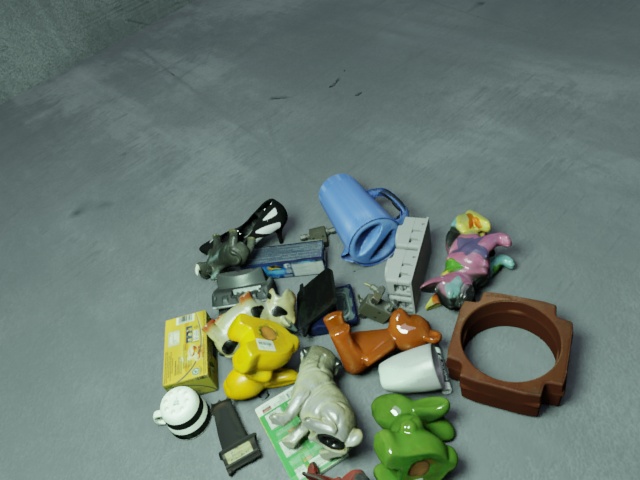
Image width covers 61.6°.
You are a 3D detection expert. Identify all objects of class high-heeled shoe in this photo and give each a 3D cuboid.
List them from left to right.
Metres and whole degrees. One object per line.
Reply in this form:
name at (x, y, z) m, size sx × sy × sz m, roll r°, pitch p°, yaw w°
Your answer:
high-heeled shoe at (-0.198, -0.028, 1.327) m, size 0.249 × 0.145 × 0.086 m, roll -9°, pitch 44°, yaw 5°

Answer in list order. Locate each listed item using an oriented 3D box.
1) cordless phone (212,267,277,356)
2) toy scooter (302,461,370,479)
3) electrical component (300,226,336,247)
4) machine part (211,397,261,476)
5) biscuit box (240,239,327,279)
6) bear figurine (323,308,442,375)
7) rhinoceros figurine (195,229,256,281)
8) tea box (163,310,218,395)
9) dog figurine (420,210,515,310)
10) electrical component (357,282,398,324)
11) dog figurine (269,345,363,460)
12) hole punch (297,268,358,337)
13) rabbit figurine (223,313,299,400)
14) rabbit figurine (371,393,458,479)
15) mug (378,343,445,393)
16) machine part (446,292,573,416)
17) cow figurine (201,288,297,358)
cordless phone at (-0.168, 0.161, 1.193) m, size 0.147 × 0.088 × 0.184 m, roll -9°, pitch 56°, yaw 6°
toy scooter at (-0.004, 0.431, 0.859) m, size 0.184 × 0.075 × 0.135 m, roll -50°, pitch 35°, yaw -14°
electrical component at (-0.003, -0.004, 1.333) m, size 0.094 × 0.021 × 0.063 m, roll -14°, pitch 44°, yaw 2°
machine part at (-0.165, 0.361, 1.007) m, size 0.084 × 0.039 × 0.139 m, roll -34°, pitch 51°, yaw -5°
biscuit box at (-0.086, 0.050, 1.278) m, size 0.203 × 0.059 × 0.063 m, roll -6°, pitch 46°, yaw 10°
bear figurine at (0.122, 0.178, 1.041) m, size 0.196 × 0.131 × 0.120 m, roll -25°, pitch 13°, yaw 1°
rhinoceros figurine at (-0.225, 0.044, 1.268) m, size 0.190 × 0.073 × 0.112 m, roll -22°, pitch 54°, yaw 46°
tea box at (-0.273, 0.241, 1.137) m, size 0.098 × 0.068 × 0.170 m, roll -15°, pitch 45°, yaw 3°
dog figurine at (0.289, 0.052, 1.133) m, size 0.219 × 0.108 × 0.192 m, roll -32°, pitch 47°, yaw -12°
electrical component at (0.114, 0.131, 1.116) m, size 0.078 × 0.102 × 0.045 m, roll 20°, pitch 55°, yaw 2°
dog figurine at (0.019, 0.275, 0.965) m, size 0.173 × 0.121 × 0.190 m, roll 12°, pitch 45°, yaw 20°
hole punch at (0.014, 0.140, 1.152) m, size 0.116 × 0.092 × 0.142 m, roll -37°, pitch 39°, yaw 26°
rabbit figurine at (-0.124, 0.240, 1.049) m, size 0.162 × 0.173 × 0.122 m, roll 11°, pitch 28°, yaw -40°
rabbit figurine at (0.149, 0.316, 0.908) m, size 0.159 × 0.121 × 0.170 m, roll -17°, pitch 29°, yaw -5°
mug at (0.166, 0.240, 0.979) m, size 0.107 × 0.109 × 0.081 m, roll -16°, pitch 65°, yaw 16°
machine part at (0.344, 0.203, 0.979) m, size 0.202 × 0.087 × 0.201 m, roll 8°, pitch 49°, yaw 26°
cow figurine at (-0.132, 0.169, 1.120) m, size 0.195 × 0.127 × 0.085 m, roll -37°, pitch 4°, yaw -10°
